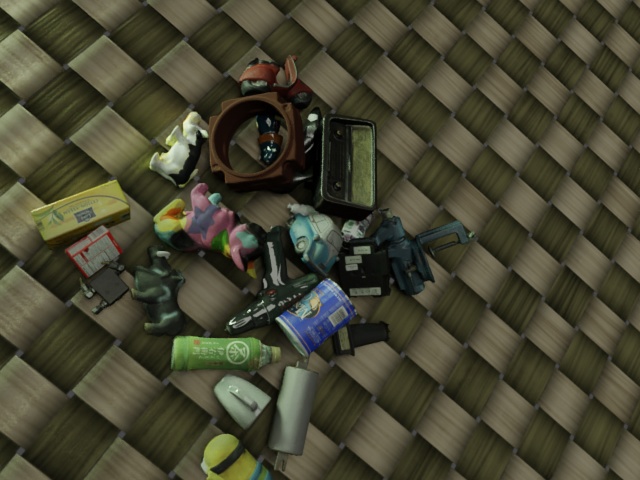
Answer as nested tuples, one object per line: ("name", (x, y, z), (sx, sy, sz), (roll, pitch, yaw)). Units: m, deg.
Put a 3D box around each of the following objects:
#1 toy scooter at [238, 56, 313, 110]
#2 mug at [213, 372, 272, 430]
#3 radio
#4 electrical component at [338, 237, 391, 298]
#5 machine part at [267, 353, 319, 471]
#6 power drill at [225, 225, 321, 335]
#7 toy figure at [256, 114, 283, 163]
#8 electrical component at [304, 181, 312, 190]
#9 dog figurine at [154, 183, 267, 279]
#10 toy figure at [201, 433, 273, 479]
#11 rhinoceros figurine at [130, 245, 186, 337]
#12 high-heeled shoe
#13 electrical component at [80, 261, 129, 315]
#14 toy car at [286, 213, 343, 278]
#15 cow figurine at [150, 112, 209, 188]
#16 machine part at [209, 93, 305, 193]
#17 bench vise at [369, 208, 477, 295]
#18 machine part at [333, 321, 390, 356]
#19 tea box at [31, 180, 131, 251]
("toy scooter", (-0.104, -0.395, 1.302), (0.184, 0.075, 0.135), (7, 74, -20))
("mug", (-0.164, 0.319, 1.085), (0.107, 0.109, 0.081), (36, 72, 8))
("radio", (0.054, -0.165, 1.198), (0.131, 0.073, 0.229), (9, 66, -17))
("electrical component", (0.101, 0.062, 1.218), (0.115, 0.058, 0.134), (-2, 101, 9))
("machine part", (-0.055, 0.354, 1.123), (0.079, 0.079, 0.243), (17, 70, -13))
("power drill", (-0.121, 0.079, 1.171), (0.232, 0.086, 0.207), (-15, 77, -22))
("toy figure", (-0.118, -0.253, 1.265), (0.058, 0.064, 0.154), (-1, 79, -25))
("electrical component", (0.017, -0.105, 1.263), (0.119, 0.074, 0.048), (13, 69, 5))
("dog figurine", (-0.216, 0.001, 1.100), (0.191, 0.108, 0.219), (-36, 69, -2))
("toy figure", (-0.153, 0.460, 1.061), (0.180, 0.082, 0.089), (39, 72, -4))
("rhinoceros figurine", (-0.328, 0.105, 1.099), (0.112, 0.073, 0.190), (-14, 81, -20))
("high-heeled shoe", (-0.062, -0.216, 1.289), (0.145, 0.086, 0.249), (-6, 55, 12))
("electrical component", (-0.432, 0.090, 1.083), (0.102, 0.045, 0.078), (-38, 88, -23))
("toy car", (-0.002, -0.004, 1.185), (0.103, 0.109, 0.162), (-33, 45, 8))
("cow figurine", (-0.295, -0.201, 1.192), (0.098, 0.068, 0.167), (36, 71, -13))
("machine part", (-0.140, -0.214, 1.190), (0.201, 0.087, 0.201), (-7, 77, 12))
("bench vise", (0.242, 0.007, 1.265), (0.241, 0.129, 0.223), (-20, 91, 10))
("machine part", (0.094, 0.219, 1.229), (0.139, 0.039, 0.084), (-9, 71, -18))
("tea box", (-0.474, -0.049, 1.078), (0.170, 0.098, 0.068), (-25, 86, -24))
